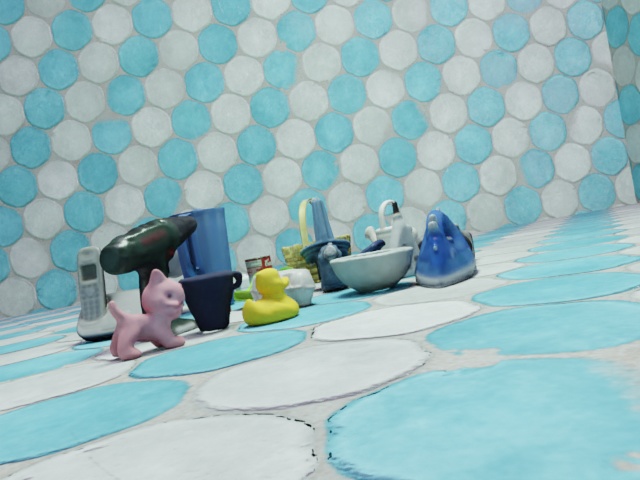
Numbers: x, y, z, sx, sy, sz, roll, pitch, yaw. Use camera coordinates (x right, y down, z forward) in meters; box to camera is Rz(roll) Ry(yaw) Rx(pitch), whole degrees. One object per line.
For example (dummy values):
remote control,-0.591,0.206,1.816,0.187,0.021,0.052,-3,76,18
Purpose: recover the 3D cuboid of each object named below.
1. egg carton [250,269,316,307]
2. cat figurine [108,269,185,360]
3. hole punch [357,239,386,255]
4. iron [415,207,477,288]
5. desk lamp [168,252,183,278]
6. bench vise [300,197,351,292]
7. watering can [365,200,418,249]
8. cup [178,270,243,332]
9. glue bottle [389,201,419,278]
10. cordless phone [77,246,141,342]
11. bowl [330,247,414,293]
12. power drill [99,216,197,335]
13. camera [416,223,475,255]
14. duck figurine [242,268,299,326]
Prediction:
egg carton,-0.072,0.096,1.108,0.107,0.069,0.150,-10,0,-21
cat figurine,-0.248,0.104,0.841,0.128,0.118,0.067,-10,0,-40
hole punch,0.123,0.050,1.498,0.101,0.091,0.109,-10,0,21
iron,0.228,0.006,1.090,0.118,0.141,0.259,-10,0,15
desk lamp,-0.416,0.085,1.433,0.117,0.213,0.204,-10,0,36
bench vise,0.023,0.003,1.321,0.122,0.220,0.207,-10,0,-22
watering can,0.202,-0.017,1.640,0.172,0.194,0.101,-10,0,25
cup,-0.174,0.102,0.962,0.091,0.095,0.118,-10,0,44
glue bottle,0.184,-0.003,1.292,0.078,0.173,0.037,-10,0,-34
cordless phone,-0.408,0.098,1.124,0.147,0.185,0.094,-10,0,4
bowl,0.106,0.062,1.124,0.167,0.075,0.167,-10,0,0
power drill,-0.281,0.063,1.013,0.075,0.208,0.230,-10,0,24
camera,0.304,0.013,1.377,0.143,0.101,0.137,-10,0,3
duck figurine,-0.085,0.090,0.937,0.077,0.086,0.105,-10,0,43
